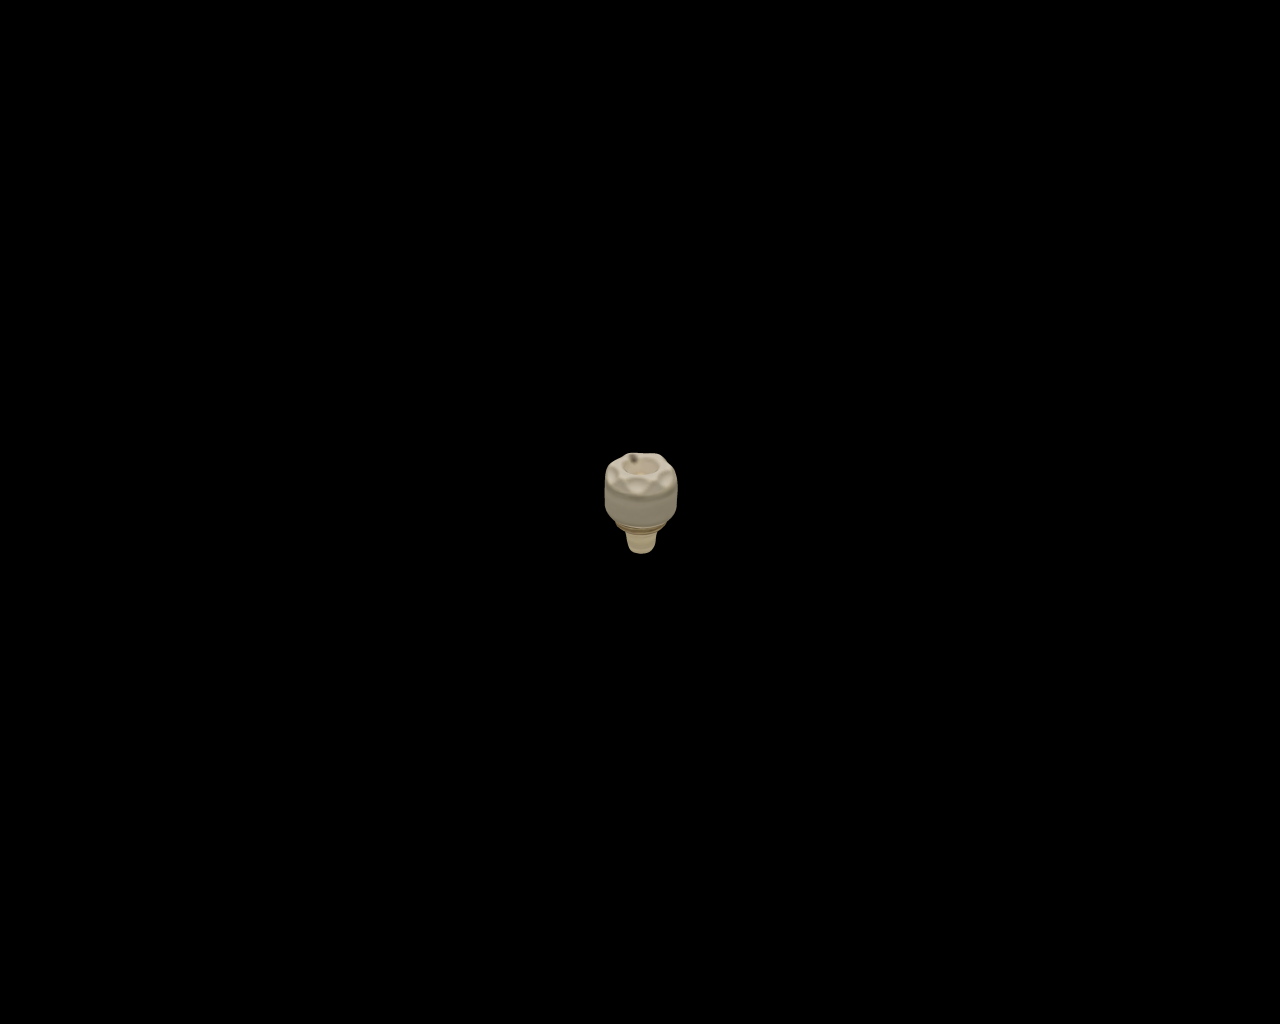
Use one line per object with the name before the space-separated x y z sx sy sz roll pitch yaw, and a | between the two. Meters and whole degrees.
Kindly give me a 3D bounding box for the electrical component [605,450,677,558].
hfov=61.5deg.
electrical component | 0.001 -0.003 0.650 0.043 0.062 0.043 0 31 0
